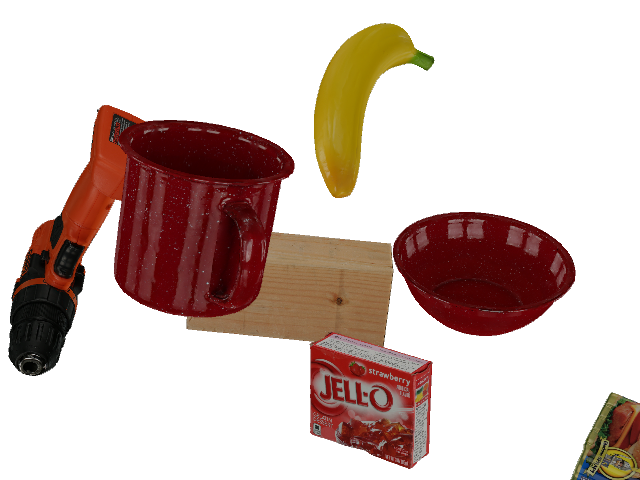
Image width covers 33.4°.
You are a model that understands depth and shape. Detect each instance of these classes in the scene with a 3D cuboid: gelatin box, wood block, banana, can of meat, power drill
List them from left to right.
[{"bbox_3d":[-0.196,-0.003,0.867,0.057,0.188,0.184,25,28,-23],"label":"power drill"},{"bbox_3d":[-0.032,0.048,1.128,0.206,0.091,0.090,6,19,0],"label":"wood block"},{"bbox_3d":[0.033,-0.112,0.803,0.069,0.197,0.037,38,-42,-6],"label":"banana"},{"bbox_3d":[0.034,0.112,0.754,0.089,0.073,0.030,13,23,33],"label":"gelatin box"},{"bbox_3d":[0.237,0.168,0.787,0.084,0.057,0.101,21,40,22],"label":"can of meat"}]

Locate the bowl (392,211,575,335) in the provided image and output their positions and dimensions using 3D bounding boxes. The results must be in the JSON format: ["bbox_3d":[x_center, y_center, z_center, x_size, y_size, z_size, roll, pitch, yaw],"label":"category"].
[{"bbox_3d":[0.143,0.037,0.958,0.162,0.055,0.162,2,32,-2],"label":"bowl"}]

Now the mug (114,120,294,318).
[{"bbox_3d":[-0.060,-0.006,0.564,0.093,0.081,0.117,-4,27,-33],"label":"mug"}]
